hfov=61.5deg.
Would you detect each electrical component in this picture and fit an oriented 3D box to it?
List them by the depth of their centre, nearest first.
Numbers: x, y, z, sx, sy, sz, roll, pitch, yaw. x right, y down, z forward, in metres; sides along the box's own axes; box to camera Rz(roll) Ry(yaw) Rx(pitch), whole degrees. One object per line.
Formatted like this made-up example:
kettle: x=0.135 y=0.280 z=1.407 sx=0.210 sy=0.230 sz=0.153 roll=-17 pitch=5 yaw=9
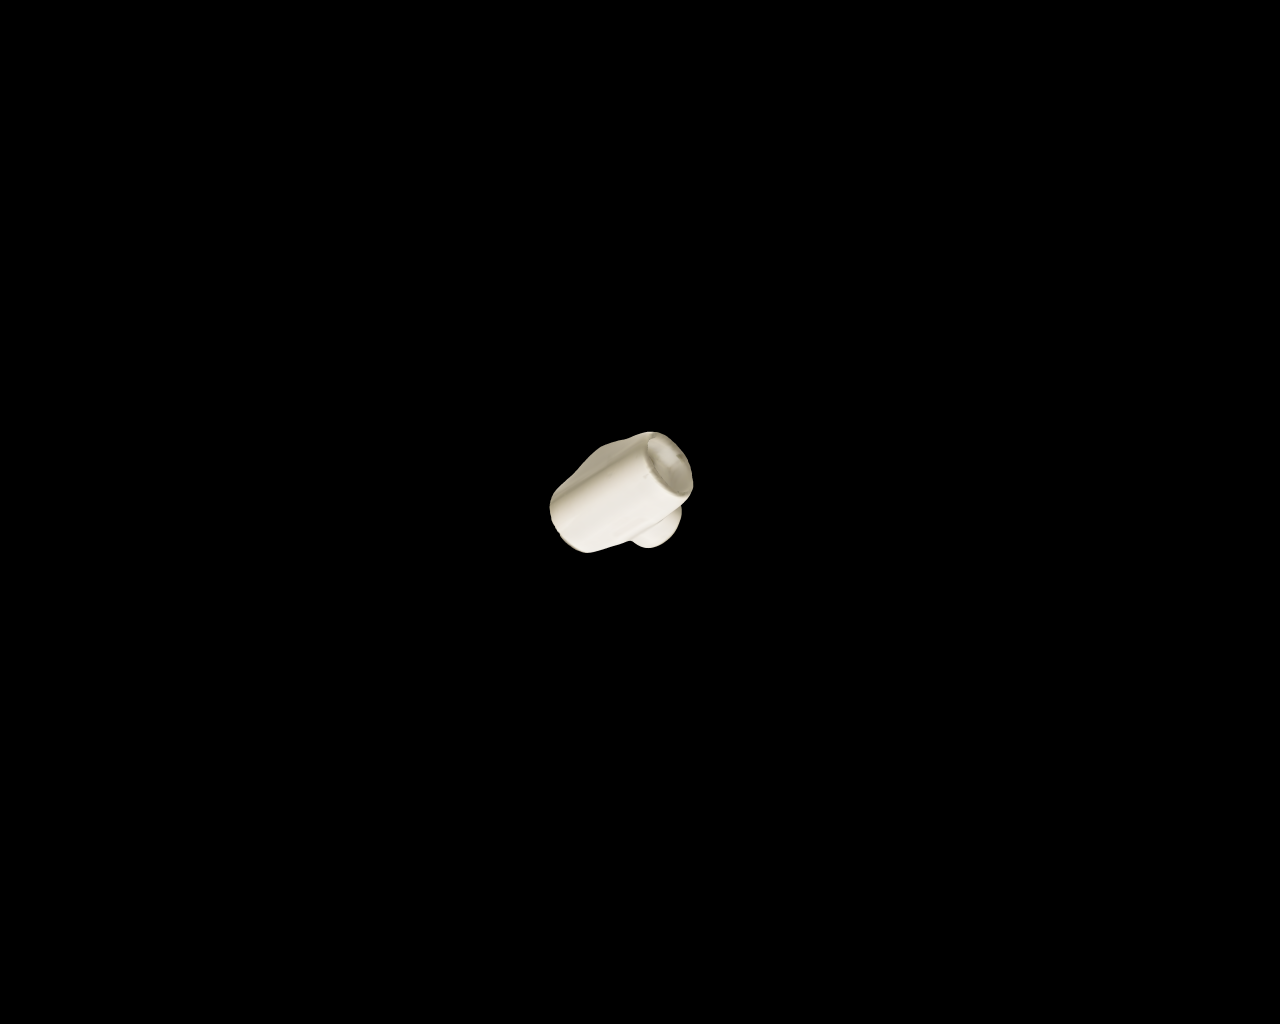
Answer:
electrical component: x=0.001 y=-0.003 z=0.650 sx=0.077 sy=0.043 sz=0.079 roll=-31 pitch=-50 yaw=30
